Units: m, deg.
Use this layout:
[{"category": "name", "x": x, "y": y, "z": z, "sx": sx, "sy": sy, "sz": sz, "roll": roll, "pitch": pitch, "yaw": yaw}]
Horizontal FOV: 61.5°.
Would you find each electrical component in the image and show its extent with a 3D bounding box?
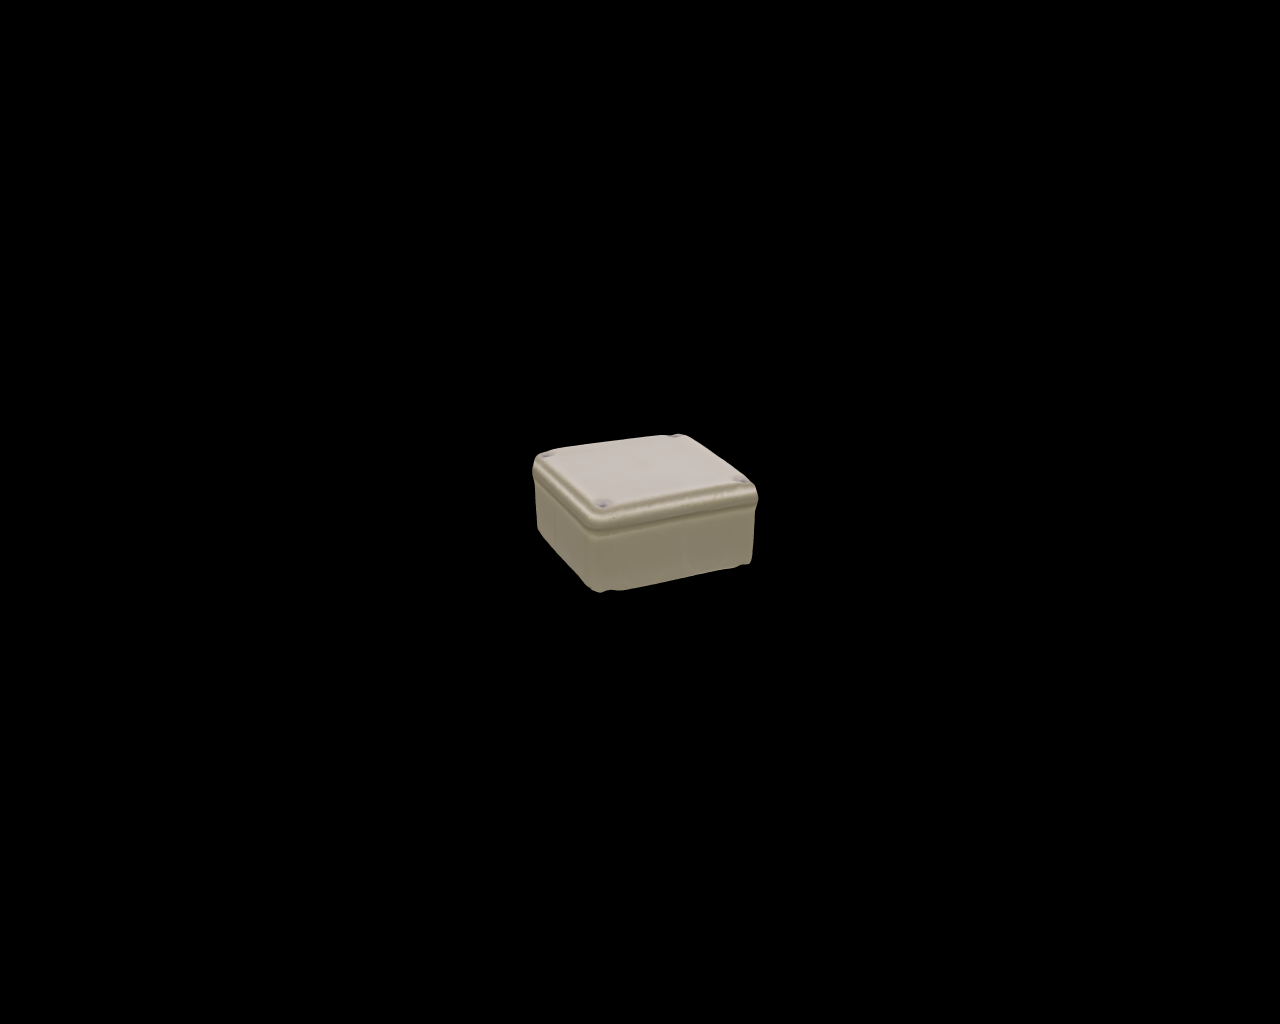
[{"category": "electrical component", "x": 0.001, "y": -0.003, "z": 0.650, "sx": 0.109, "sy": 0.056, "sz": 0.109, "roll": -10, "pitch": 24, "yaw": -22}]
